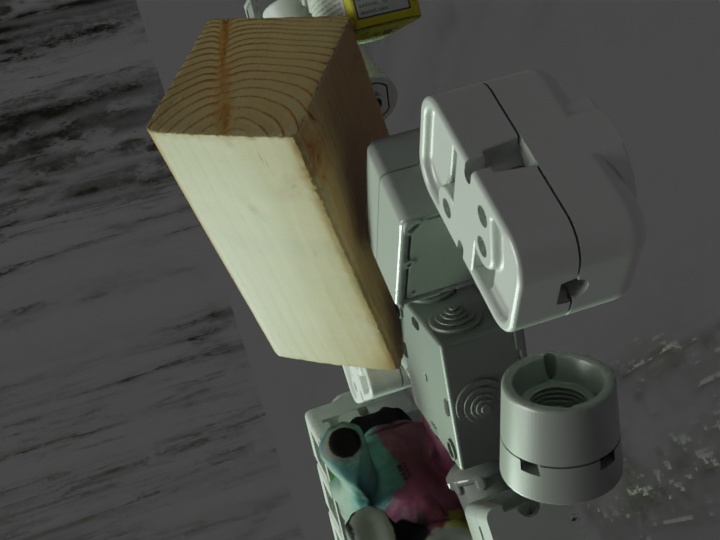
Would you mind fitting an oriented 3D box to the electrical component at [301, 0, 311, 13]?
[{"bbox_3d":[-0.041,-0.213,0.729,0.083,0.047,0.075,-123,19,-56],"label":"electrical component"}]

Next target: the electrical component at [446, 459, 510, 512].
[{"bbox_3d":[0.083,0.139,0.643,0.048,0.048,0.062,162,84,-79],"label":"electrical component"}]

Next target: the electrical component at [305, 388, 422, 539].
[{"bbox_3d":[0.015,0.181,0.922,0.061,0.089,0.150,-130,26,-65],"label":"electrical component"}]

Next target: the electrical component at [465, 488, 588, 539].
[{"bbox_3d":[0.097,0.166,0.590,0.055,0.050,0.089,135,118,-78],"label":"electrical component"}]

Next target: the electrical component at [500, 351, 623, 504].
[{"bbox_3d":[0.089,0.068,0.480,0.055,0.055,0.047,-126,26,-61],"label":"electrical component"}]

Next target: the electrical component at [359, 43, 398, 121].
[{"bbox_3d":[-0.003,-0.122,0.697,0.065,0.044,0.044,-125,21,-46],"label":"electrical component"}]

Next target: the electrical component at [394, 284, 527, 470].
[{"bbox_3d":[0.059,0.055,0.621,0.099,0.048,0.099,-127,23,-63],"label":"electrical component"}]

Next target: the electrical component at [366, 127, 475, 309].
[{"bbox_3d":[0.038,-0.028,0.565,0.096,0.062,0.061,91,160,-57],"label":"electrical component"}]

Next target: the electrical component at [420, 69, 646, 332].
[{"bbox_3d":[0.068,-0.030,0.420,0.053,0.059,0.095,88,162,-53],"label":"electrical component"}]

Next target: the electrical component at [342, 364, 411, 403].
[{"bbox_3d":[0.022,0.062,0.789,0.095,0.059,0.053,129,124,-77],"label":"electrical component"}]

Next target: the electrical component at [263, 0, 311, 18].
[{"bbox_3d":[-0.044,-0.174,0.812,0.045,0.045,0.055,129,123,-77],"label":"electrical component"}]

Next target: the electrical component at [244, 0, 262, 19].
[{"bbox_3d":[-0.065,-0.179,0.860,0.042,0.064,0.081,-166,60,-77],"label":"electrical component"}]
